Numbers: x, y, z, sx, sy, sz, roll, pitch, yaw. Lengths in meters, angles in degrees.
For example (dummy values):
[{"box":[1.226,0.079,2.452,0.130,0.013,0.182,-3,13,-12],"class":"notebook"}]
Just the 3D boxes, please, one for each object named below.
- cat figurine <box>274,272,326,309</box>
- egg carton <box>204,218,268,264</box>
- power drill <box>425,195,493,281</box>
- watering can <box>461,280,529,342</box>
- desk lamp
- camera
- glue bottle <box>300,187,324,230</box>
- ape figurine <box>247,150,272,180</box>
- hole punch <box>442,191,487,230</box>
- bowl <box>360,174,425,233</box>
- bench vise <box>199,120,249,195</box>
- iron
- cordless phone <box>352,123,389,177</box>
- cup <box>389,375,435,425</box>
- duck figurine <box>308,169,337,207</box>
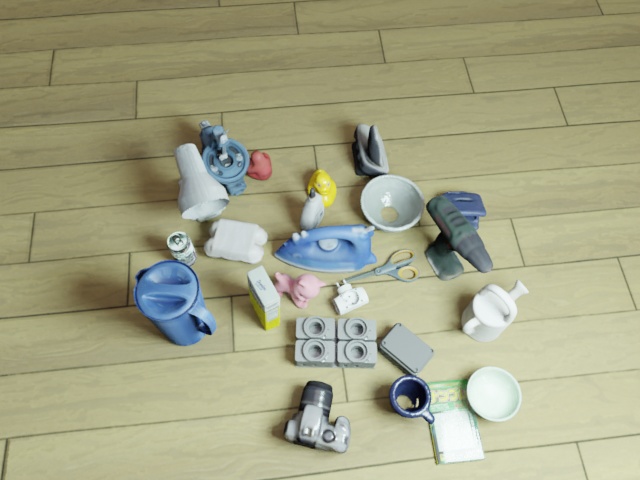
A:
[{"box":[-0.052,0.109,1.367,0.127,0.118,0.067,22,65,9],"class":"cat figurine"},{"box":[-0.210,0.005,1.441,0.150,0.069,0.107,8,64,2],"class":"egg carton"},{"box":[0.322,0.015,1.375,0.076,0.208,0.229,-23,66,-12],"class":"power drill"},{"box":[0.400,0.154,1.317,0.100,0.194,0.173,31,67,13],"class":"watering can"},{"box":[-0.303,-0.127,1.422,0.118,0.213,0.203,-20,66,-11],"class":"desk lamp"},{"box":[0.002,0.381,1.244,0.143,0.101,0.137,11,64,4],"class":"camera"},{"box":[-0.019,-0.083,1.432,0.037,0.173,0.078,28,66,12],"class":"glue bottle"},{"box":[-0.164,-0.207,1.533,0.078,0.092,0.076,-29,68,-15],"class":"ape figurine"},{"box":[0.368,-0.086,1.491,0.108,0.091,0.101,1,64,-1],"class":"hole punch"},{"box":[0.185,-0.083,1.493,0.167,0.075,0.167,1,64,-1],"class":"bowl"},{"box":[-0.270,-0.237,1.474,0.207,0.220,0.122,40,69,16],"class":"bench vise"},{"box":[0.013,0.005,1.407,0.258,0.141,0.118,-3,64,-3],"class":"iron"},{"box":[0.139,-0.266,1.520,0.094,0.185,0.147,-9,64,-6],"class":"cordless phone"},{"box":[0.203,0.363,1.263,0.092,0.095,0.117,-39,71,-18],"class":"cup"},{"box":[0.006,-0.149,1.514,0.077,0.086,0.104,-7,64,-5],"class":"duck figurine"}]
